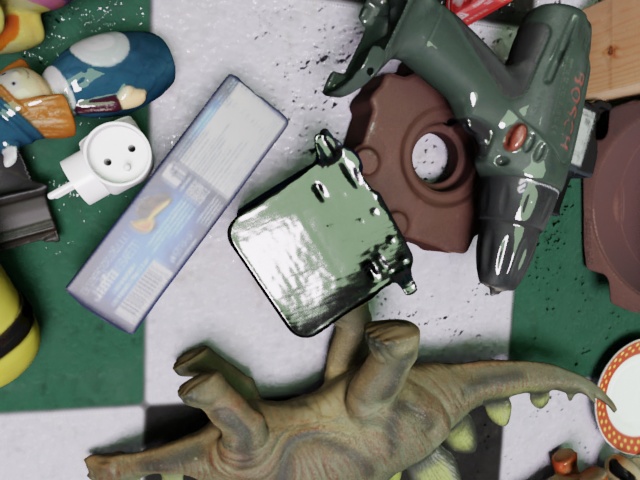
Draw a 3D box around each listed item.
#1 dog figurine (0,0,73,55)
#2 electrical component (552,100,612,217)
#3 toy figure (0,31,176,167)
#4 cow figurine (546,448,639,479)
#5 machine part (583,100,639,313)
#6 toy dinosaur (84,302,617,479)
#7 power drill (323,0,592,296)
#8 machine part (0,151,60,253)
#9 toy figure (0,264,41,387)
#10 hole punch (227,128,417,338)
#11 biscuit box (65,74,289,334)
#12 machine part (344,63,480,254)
[{"bbox_3d":[-0.159,-0.218,0.373,0.219,0.192,0.108,-39,103,-44],"label":"dog figurine"},{"bbox_3d":[0.222,-0.083,0.513,0.075,0.048,0.119,13,92,-16],"label":"electrical component"},{"bbox_3d":[-0.176,-0.104,0.374,0.154,0.064,0.057,-36,126,-35],"label":"toy figure"},{"bbox_3d":[0.272,0.284,0.543,0.195,0.085,0.127,-27,100,-11],"label":"cow figurine"},{"bbox_3d":[0.338,-0.029,0.471,0.087,0.201,0.201,-7,97,-17],"label":"machine part"},{"bbox_3d":[0.040,0.153,0.461,0.472,0.105,0.198,-13,106,-5],"label":"toy dinosaur"},{"bbox_3d":[0.110,-0.095,0.408,0.207,0.086,0.232,24,85,-14],"label":"power drill"},{"bbox_3d":[-0.247,-0.056,0.391,0.084,0.039,0.138,-14,100,-9],"label":"machine part"},{"bbox_3d":[-0.248,0.027,0.352,0.089,0.082,0.179,-4,119,-7],"label":"toy figure"},{"bbox_3d":[-0.001,-0.001,0.430,0.116,0.092,0.142,-32,98,-2],"label":"hole punch"},{"bbox_3d":[-0.109,-0.028,0.419,0.059,0.063,0.202,38,85,-16],"label":"biscuit box"},{"bbox_3d":[0.102,-0.073,0.477,0.179,0.056,0.179,-1,95,-17],"label":"machine part"}]
